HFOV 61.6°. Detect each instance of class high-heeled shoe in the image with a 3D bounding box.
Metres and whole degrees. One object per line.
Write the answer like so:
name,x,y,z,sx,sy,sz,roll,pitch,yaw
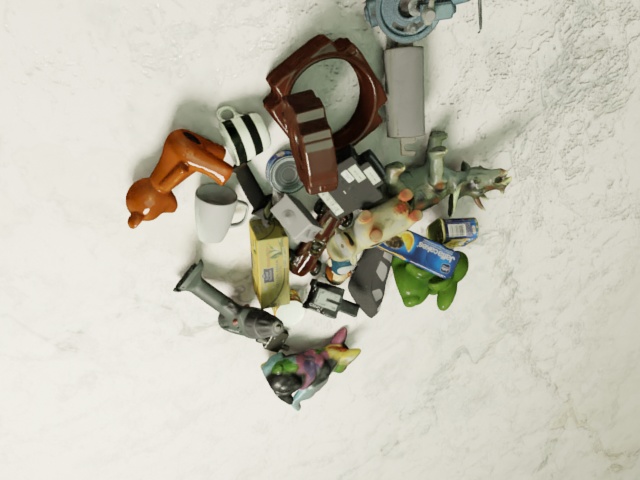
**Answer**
high-heeled shoe,0.139,0.070,1.274,0.145,0.086,0.248,-45,145,-27

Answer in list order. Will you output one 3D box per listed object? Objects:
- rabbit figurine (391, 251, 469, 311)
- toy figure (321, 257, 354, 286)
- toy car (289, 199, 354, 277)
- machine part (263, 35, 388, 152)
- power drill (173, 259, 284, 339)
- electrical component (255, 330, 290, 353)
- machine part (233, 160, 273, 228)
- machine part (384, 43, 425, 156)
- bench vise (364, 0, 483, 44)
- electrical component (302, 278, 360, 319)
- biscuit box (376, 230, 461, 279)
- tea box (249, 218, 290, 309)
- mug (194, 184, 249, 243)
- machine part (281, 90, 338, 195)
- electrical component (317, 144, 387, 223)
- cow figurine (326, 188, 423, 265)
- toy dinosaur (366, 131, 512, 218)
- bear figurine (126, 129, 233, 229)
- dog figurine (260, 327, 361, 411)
rabbit figurine,0.261,0.079,1.239,0.170,0.159,0.121,-25,117,17
toy figure,0.042,0.060,1.197,0.064,0.058,0.154,14,144,-2
toy car,-0.002,-0.004,1.180,0.089,0.053,0.202,27,107,-26
machine part,0.011,-0.265,1.022,0.201,0.087,0.201,-38,124,3
power drill,-0.191,0.128,1.107,0.207,0.232,0.086,35,68,-18
electrical component,-0.106,0.236,1.290,0.094,0.021,0.063,26,106,-28
machine part,-0.130,-0.097,1.077,0.039,0.084,0.138,-17,117,24
machine part,0.165,-0.286,1.048,0.079,0.079,0.243,-8,107,-15
bench vise,0.192,-0.407,0.928,0.224,0.241,0.128,-3,120,1
electrical component,0.027,0.137,1.206,0.119,0.048,0.074,18,83,-12
biscuit box,0.195,0.016,1.148,0.203,0.063,0.059,24,84,5
tea box,-0.108,0.049,1.143,0.068,0.098,0.169,-9,118,-15
mug,-0.202,-0.048,1.075,0.109,0.081,0.107,1,128,-26
machine part,-0.018,-0.165,0.919,0.056,0.179,0.179,-16,121,-8
electrical component,0.058,-0.113,1.035,0.134,0.058,0.114,-30,123,17
cow figurine,0.098,-0.020,1.075,0.195,0.127,0.085,-29,81,-13
toy dinosaur,0.193,-0.107,1.160,0.405,0.131,0.191,-17,121,-3
bear figurine,-0.269,-0.101,0.994,0.132,0.120,0.195,25,108,-32
dog figurine,-0.013,0.295,1.301,0.219,0.109,0.191,-37,139,-2
